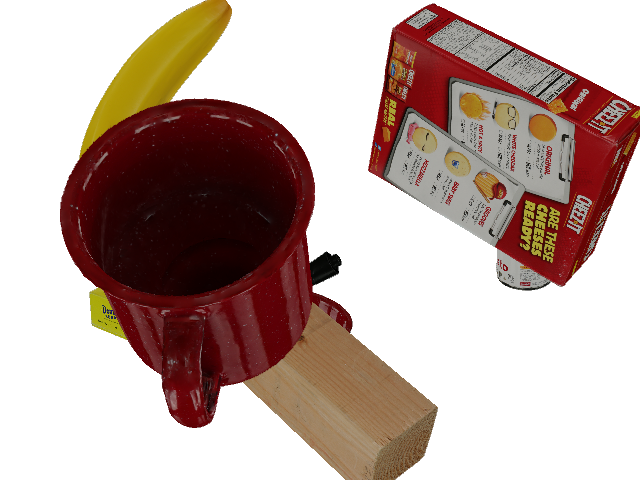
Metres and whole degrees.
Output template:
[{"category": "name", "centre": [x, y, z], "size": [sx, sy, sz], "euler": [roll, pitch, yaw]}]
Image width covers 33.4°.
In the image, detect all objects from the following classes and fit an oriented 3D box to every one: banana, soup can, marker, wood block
[{"category": "banana", "centre": [-0.106, -0.078, 0.656], "size": [0.070, 0.197, 0.037], "euler": [0, -39, 16]}, {"category": "soup can", "centre": [0.241, -0.002, 1.247], "size": [0.068, 0.102, 0.068], "euler": [-3, 30, 2]}, {"category": "marker", "centre": [-0.037, 0.043, 0.805], "size": [0.121, 0.020, 0.020], "euler": [-30, -8, 14]}, {"category": "wood block", "centre": [0.014, 0.161, 1.134], "size": [0.090, 0.090, 0.206], "euler": [-29, 54, -34]}]

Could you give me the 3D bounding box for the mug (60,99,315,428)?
[{"category": "mug", "centre": [-0.045, 0.016, 0.412], "size": [0.093, 0.117, 0.081], "euler": [-4, -33, 2]}]

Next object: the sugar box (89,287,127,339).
[{"category": "sugar box", "centre": [-0.141, 0.047, 1.091], "size": [0.093, 0.048, 0.175], "euler": [17, 33, 28]}]

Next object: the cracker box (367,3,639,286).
[{"category": "cracker box", "centre": [0.152, -0.084, 0.917], "size": [0.214, 0.164, 0.072], "euler": [32, 50, 22]}]

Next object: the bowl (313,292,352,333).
[{"category": "bowl", "centre": [-0.042, 0.118, 1.344], "size": [0.162, 0.055, 0.162], "euler": [5, 23, -2]}]
